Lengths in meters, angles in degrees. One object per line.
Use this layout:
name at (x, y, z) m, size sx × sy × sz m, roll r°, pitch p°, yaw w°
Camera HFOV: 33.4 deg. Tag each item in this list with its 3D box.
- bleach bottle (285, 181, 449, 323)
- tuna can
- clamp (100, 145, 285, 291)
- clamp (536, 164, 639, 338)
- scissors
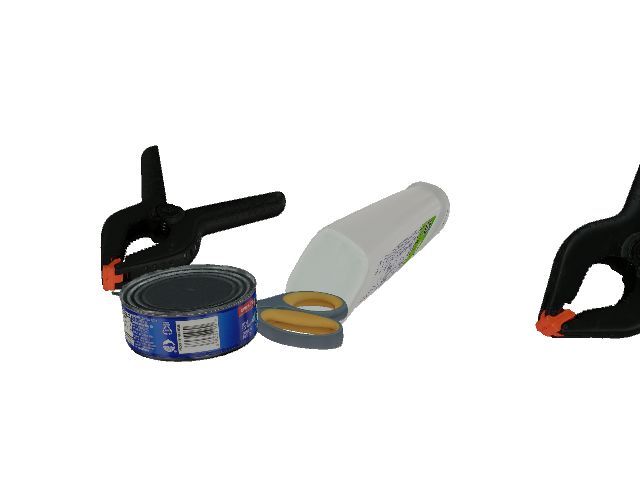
bleach bottle at (0.066, 0.001, 1.078) m, size 0.068 × 0.103 × 0.250 m, roll 38°, pitch 31°, yaw 14°
tuna can at (-0.082, 0.045, 0.672) m, size 0.086 × 0.034 × 0.086 m, roll -3°, pitch 18°, yaw 1°
clamp at (-0.155, -0.022, 1.036) m, size 0.165 × 0.036 × 0.209 m, roll 25°, pitch 41°, yaw 22°
clamp at (0.221, 0.016, 0.707) m, size 0.120 × 0.171 × 0.039 m, roll 43°, pitch -11°, yaw 14°
scissors at (-0.065, 0.052, 0.888) m, size 0.202 × 0.016 × 0.096 m, roll 14°, pitch 23°, yaw 26°
